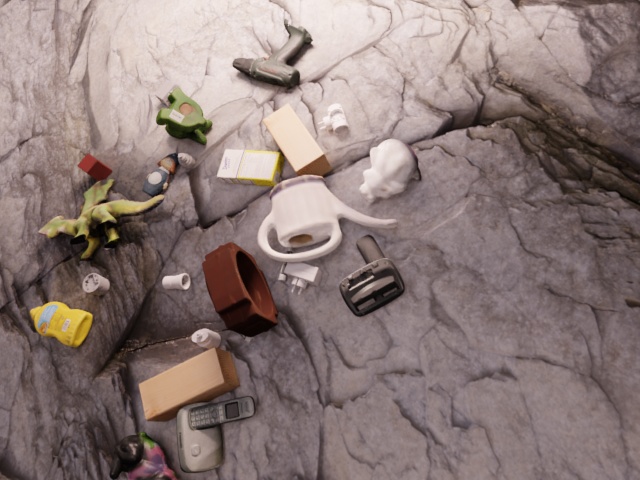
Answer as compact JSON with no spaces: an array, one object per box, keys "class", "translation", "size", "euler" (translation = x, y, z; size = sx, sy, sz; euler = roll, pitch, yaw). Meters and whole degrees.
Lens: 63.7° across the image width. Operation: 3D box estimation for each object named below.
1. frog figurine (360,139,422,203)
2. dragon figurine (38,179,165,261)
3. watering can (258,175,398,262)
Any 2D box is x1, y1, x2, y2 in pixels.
[{"class":"frog figurine","translation":[0.165,-0.174,1.297],"size":[0.160,0.121,0.138],"euler":[-29,82,-9]},{"class":"dragon figurine","translation":[-0.642,-0.094,1.513],"size":[0.410,0.120,0.248],"euler":[-29,55,3]},{"class":"watering can","translation":[0.004,-0.066,1.308],"size":[0.347,0.102,0.229],"euler":[-16,63,1]}]
